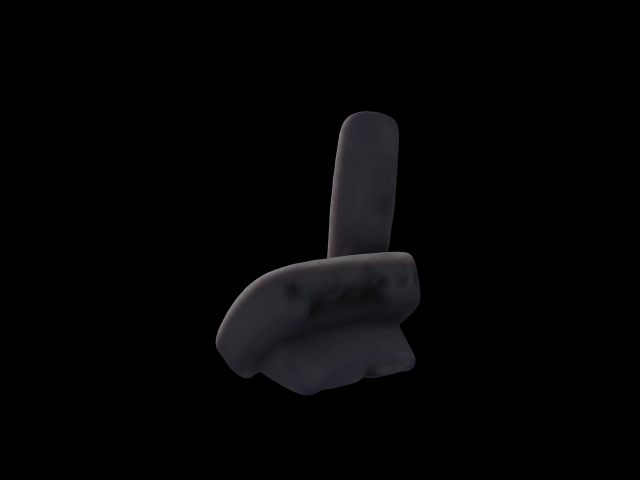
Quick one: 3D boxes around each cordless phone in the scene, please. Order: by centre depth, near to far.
[{"bbox_3d":[0.004,0.001,0.400,0.093,0.185,0.148,4,6,44],"label":"cordless phone"}]
